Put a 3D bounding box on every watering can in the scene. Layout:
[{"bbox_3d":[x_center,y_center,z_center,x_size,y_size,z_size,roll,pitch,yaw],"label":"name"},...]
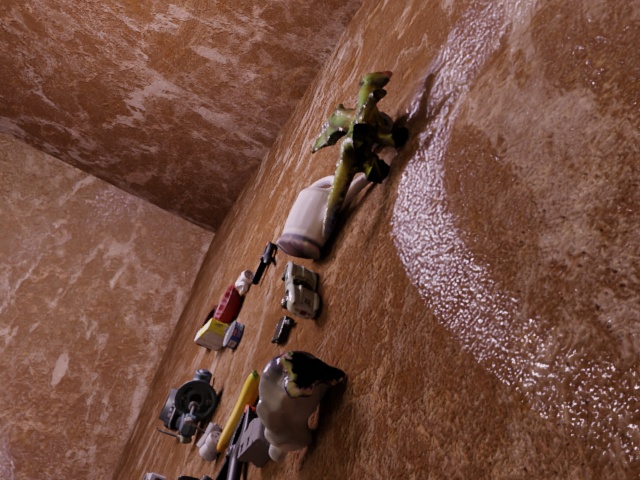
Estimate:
[{"bbox_3d":[0.004,-0.062,1.236,0.346,0.103,0.227,-8,55,60],"label":"watering can"}]

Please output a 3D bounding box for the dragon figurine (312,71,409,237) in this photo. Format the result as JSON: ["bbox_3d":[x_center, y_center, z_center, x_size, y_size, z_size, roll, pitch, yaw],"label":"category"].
[{"bbox_3d":[0.060,-0.213,1.153,0.411,0.121,0.245,-58,28,-2],"label":"dragon figurine"}]

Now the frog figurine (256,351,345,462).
[{"bbox_3d":[-0.048,0.264,0.833,0.139,0.123,0.157,-23,-38,-59],"label":"frog figurine"}]
